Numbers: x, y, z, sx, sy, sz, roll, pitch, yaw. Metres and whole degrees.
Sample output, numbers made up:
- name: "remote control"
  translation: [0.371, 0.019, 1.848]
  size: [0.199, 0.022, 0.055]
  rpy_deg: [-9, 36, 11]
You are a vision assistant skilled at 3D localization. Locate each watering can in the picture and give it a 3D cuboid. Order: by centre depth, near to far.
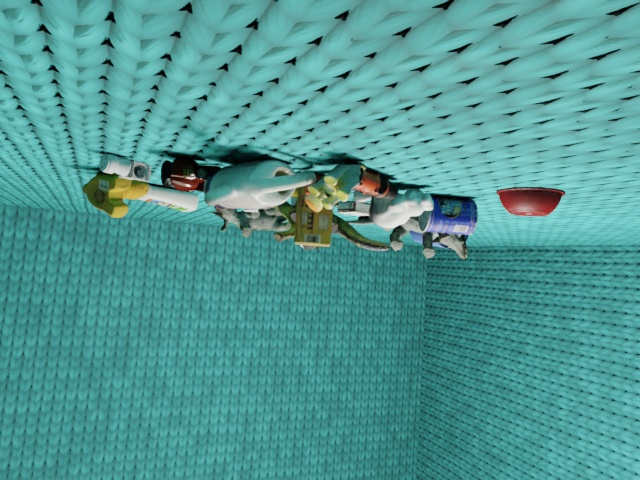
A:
- name: "watering can"
  translation: [-0.163, -0.113, 1.096]
  size: [0.224, 0.103, 0.351]
  rpy_deg: [-1, -169, 38]

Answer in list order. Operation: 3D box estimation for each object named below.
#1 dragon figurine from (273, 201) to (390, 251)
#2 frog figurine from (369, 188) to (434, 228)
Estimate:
- name: "dragon figurine"
  translation: [0.005, -0.076, 1.507]
  size: [0.410, 0.119, 0.248]
  rpy_deg: [15, -146, 0]
- name: "frog figurine"
  translation: [0.213, -0.082, 1.349]
  size: [0.160, 0.124, 0.135]
  rpy_deg: [15, 160, 18]
